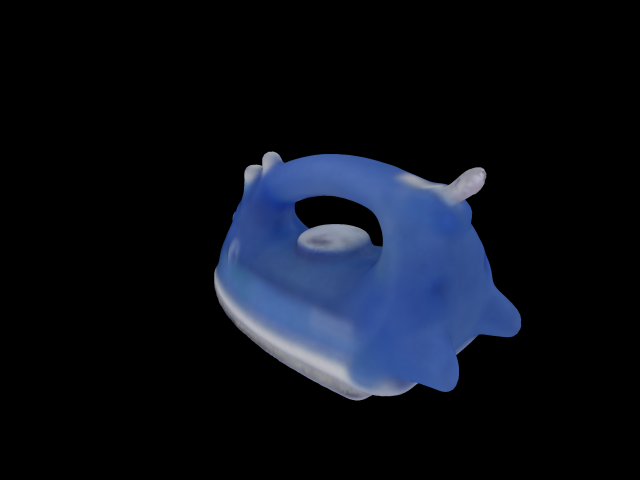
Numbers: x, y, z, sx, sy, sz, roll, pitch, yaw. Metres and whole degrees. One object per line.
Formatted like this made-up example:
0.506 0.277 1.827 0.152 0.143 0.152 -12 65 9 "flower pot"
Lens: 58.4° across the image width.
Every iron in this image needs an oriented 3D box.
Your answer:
0.004 0.001 0.400 0.257 0.141 0.119 17 27 38 "iron"
